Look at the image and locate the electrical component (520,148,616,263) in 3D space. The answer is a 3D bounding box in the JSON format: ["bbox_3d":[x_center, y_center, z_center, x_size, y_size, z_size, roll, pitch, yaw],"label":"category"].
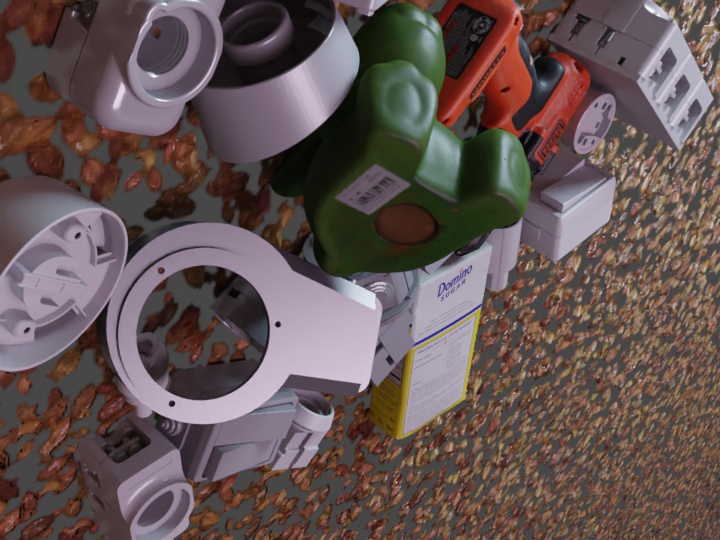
[{"bbox_3d":[0.183,-0.065,0.963,0.096,0.062,0.061,-35,143,-28],"label":"electrical component"}]

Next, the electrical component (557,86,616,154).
[{"bbox_3d":[0.180,-0.133,0.910,0.055,0.047,0.055,-33,142,-30],"label":"electrical component"}]

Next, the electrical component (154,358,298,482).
[{"bbox_3d":[-0.098,0.107,0.758,0.096,0.061,0.061,-3,122,-51],"label":"electrical component"}]

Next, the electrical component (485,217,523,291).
[{"bbox_3d":[0.116,-0.018,0.936,0.043,0.043,0.081,-33,142,-30],"label":"electrical component"}]

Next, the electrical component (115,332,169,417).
[{"bbox_3d":[-0.141,0.071,0.694,0.035,0.035,0.061,-28,142,-35],"label":"electrical component"}]

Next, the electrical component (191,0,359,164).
[{"bbox_3d":[-0.050,-0.110,0.591,0.099,0.099,0.064,-43,140,-18],"label":"electrical component"}]

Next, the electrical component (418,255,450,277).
[{"bbox_3d":[0.040,-0.038,0.801,0.042,0.064,0.081,-43,146,-17],"label":"electrical component"}]

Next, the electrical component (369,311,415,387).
[{"bbox_3d":[0.003,0.041,0.838,0.055,0.050,0.089,-48,148,-10],"label":"electrical component"}]

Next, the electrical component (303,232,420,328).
[{"bbox_3d":[0.000,0.000,0.770,0.080,0.080,0.051,-40,140,-21],"label":"electrical component"}]

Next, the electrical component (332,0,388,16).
[{"bbox_3d":[-0.022,-0.182,0.566,0.061,0.096,0.061,-58,165,-61],"label":"electrical component"}]

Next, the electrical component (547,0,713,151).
[{"bbox_3d":[0.233,-0.171,0.903,0.061,0.089,0.150,-57,148,3],"label":"electrical component"}]

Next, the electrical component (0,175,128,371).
[{"bbox_3d":[-0.169,0.001,0.565,0.099,0.064,0.099,-33,142,-30],"label":"electrical component"}]

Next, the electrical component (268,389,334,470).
[{"bbox_3d":[-0.052,0.123,0.847,0.066,0.048,0.055,8,121,-55],"label":"electrical component"}]

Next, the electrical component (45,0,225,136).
[{"bbox_3d":[-0.109,-0.118,0.537,0.054,0.059,0.095,2,118,-53],"label":"electrical component"}]

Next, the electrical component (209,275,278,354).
[{"bbox_3d":[-0.067,0.025,0.730,0.047,0.055,0.055,-52,148,-12],"label":"electrical component"}]

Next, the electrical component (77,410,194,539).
[{"bbox_3d":[-0.151,0.151,0.734,0.050,0.056,0.089,-31,141,-32],"label":"electrical component"}]
